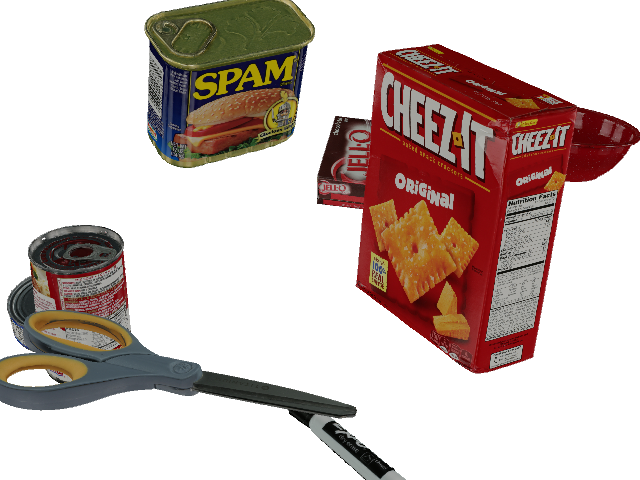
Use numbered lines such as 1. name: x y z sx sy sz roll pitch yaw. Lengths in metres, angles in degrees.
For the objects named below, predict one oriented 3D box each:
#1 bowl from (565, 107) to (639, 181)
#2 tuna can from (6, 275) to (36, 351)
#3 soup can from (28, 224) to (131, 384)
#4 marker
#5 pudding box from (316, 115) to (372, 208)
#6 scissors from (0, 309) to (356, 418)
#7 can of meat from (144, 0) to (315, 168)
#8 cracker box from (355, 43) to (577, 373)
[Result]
1. bowl: 0.267 -0.106 1.181 0.162 0.055 0.162 6 23 -3
2. tuna can: -0.242 0.065 0.984 0.086 0.034 0.086 0 38 0
3. soup can: -0.175 0.049 0.789 0.068 0.102 0.068 0 28 0
4. marker: 0.017 0.146 0.763 0.020 0.020 0.121 0 26 -44
5. pudding box: 0.049 -0.076 1.063 0.090 0.039 0.113 8 38 6
6. scissors: -0.091 0.079 0.565 0.202 0.016 0.096 17 29 28
7. can of meat: -0.060 -0.100 0.676 0.101 0.084 0.057 -17 51 -25
8. cracker box: 0.104 -0.027 0.839 0.072 0.214 0.164 -14 32 -30
